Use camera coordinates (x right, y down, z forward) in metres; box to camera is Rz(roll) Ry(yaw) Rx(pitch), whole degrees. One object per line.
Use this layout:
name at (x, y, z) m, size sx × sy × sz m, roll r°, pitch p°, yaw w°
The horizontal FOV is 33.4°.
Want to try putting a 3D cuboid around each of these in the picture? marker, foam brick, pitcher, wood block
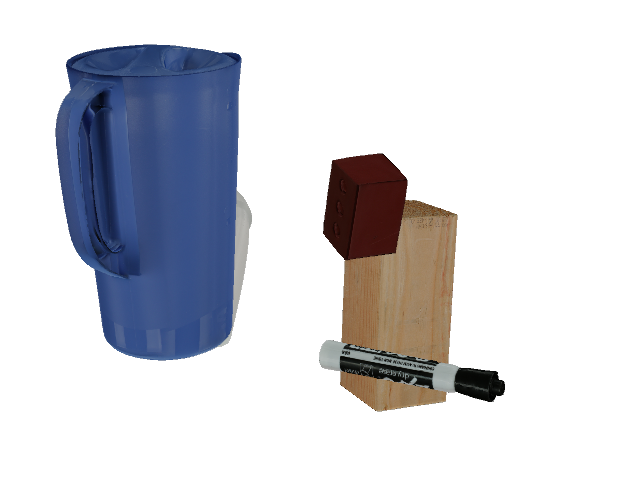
marker at (0.056, 0.081, 0.664) m, size 0.121 × 0.020 × 0.020 m, roll 8°, pitch 4°, yaw 28°
foam brick at (0.039, -0.030, 0.947) m, size 0.051 × 0.078 × 0.053 m, roll -6°, pitch 32°, yaw -23°
pitcher at (-0.133, -0.029, 0.847) m, size 0.149 × 0.243 × 0.145 m, roll -6°, pitch 21°, yaw -16°
wood block at (0.082, 0.066, 1.148) m, size 0.090 × 0.206 × 0.091 m, roll -4°, pitch 14°, yaw -26°

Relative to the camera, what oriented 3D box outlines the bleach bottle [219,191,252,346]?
bleach bottle at (-0.130, 0.012, 1.148) m, size 0.102 × 0.068 × 0.250 m, roll -1°, pitch 36°, yaw 3°
